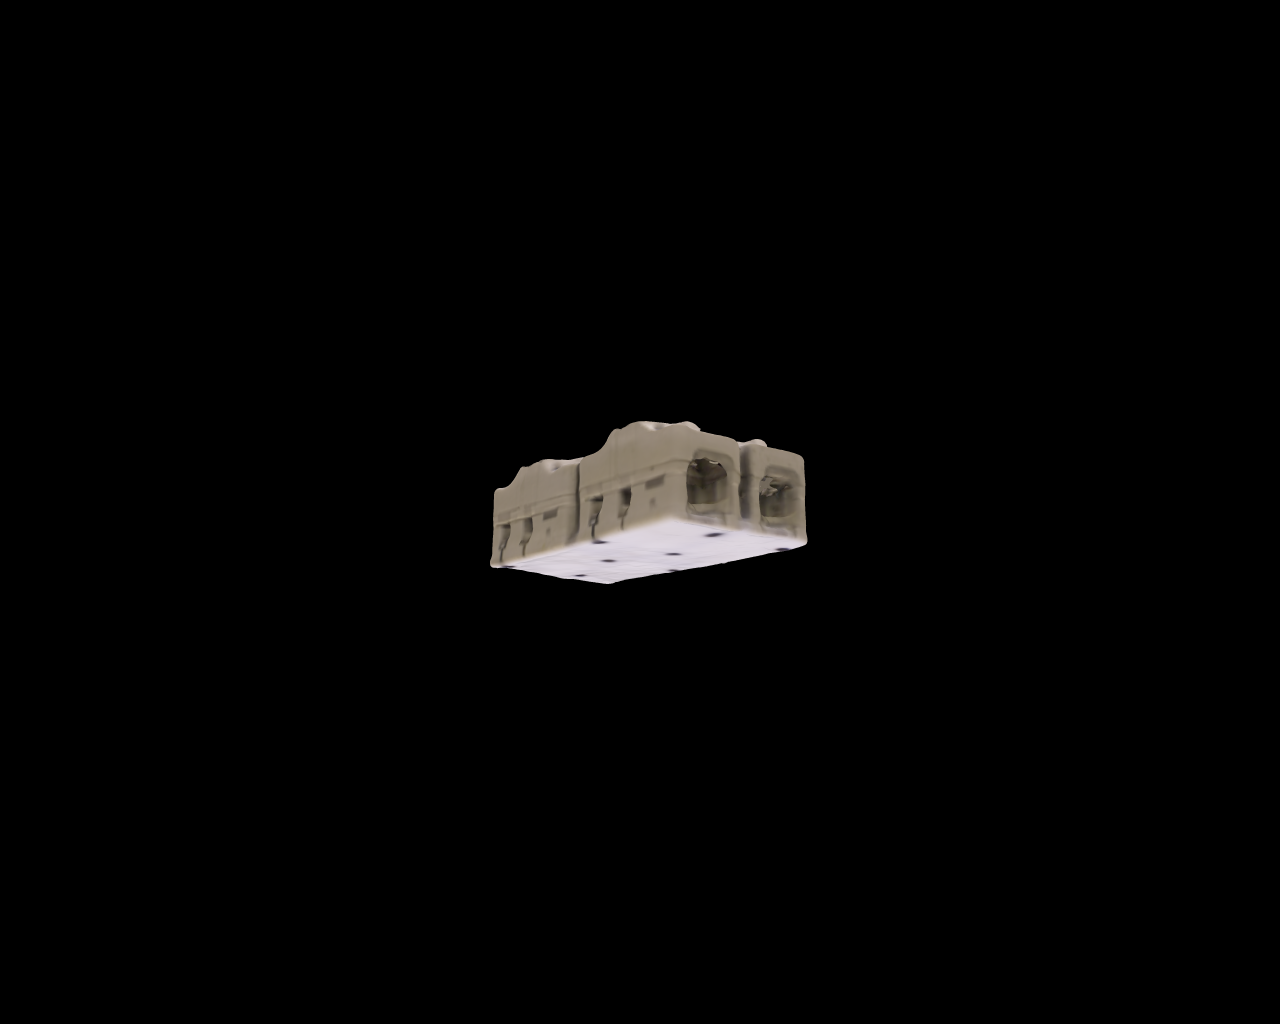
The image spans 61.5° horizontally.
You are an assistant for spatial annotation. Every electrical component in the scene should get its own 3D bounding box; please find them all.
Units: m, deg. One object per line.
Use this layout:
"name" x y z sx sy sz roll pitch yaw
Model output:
"electrical component" 0.001 -0.003 0.650 0.105 0.060 0.186 11 -17 -38
